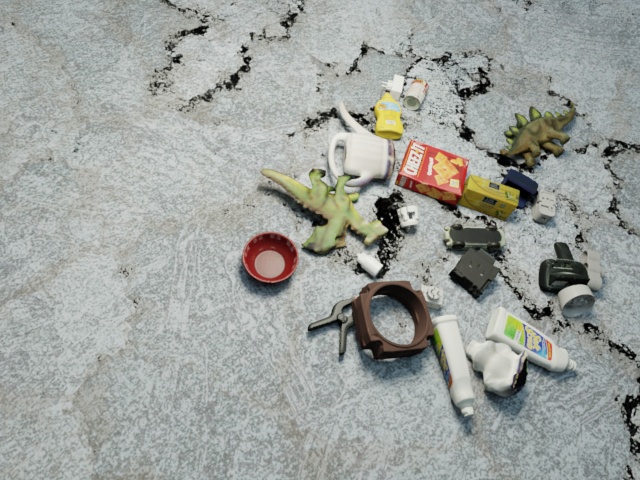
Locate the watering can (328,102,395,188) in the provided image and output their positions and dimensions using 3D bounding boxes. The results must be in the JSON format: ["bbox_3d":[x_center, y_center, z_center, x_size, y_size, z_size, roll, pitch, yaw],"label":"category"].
[{"bbox_3d":[0.142,-0.316,1.713,0.224,0.355,0.102,9,-30,-5],"label":"watering can"}]

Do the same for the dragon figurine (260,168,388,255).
[{"bbox_3d":[0.005,-0.079,1.562,0.410,0.247,0.120,9,-23,-2],"label":"dragon figurine"}]

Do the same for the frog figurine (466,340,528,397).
[{"bbox_3d":[0.475,0.344,1.400,0.160,0.139,0.121,9,-20,41],"label":"frog figurine"}]
